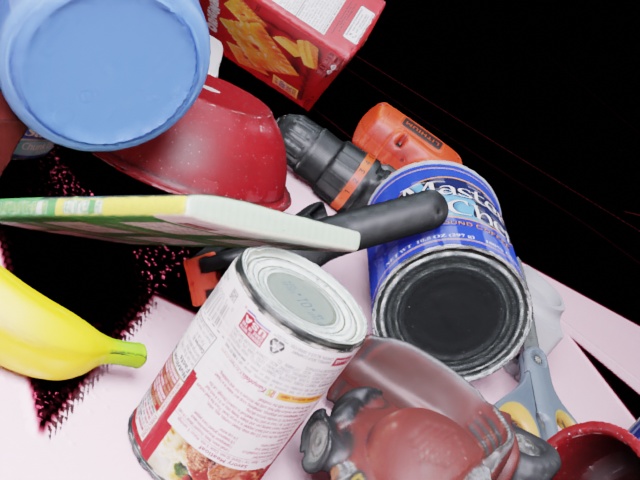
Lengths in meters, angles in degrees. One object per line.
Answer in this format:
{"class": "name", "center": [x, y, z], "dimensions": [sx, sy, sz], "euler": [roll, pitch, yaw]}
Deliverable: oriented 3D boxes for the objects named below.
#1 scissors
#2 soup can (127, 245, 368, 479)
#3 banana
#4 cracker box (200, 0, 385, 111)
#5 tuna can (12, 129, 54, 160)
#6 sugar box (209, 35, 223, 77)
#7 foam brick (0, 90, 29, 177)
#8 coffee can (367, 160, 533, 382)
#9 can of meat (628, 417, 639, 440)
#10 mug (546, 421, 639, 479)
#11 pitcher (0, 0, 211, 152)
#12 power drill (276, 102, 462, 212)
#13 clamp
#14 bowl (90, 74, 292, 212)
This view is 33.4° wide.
{"class": "scissors", "center": [0.130, 0.087, 0.709], "dimensions": [0.096, 0.016, 0.202], "euler": [10, 48, -31]}
{"class": "soup can", "center": [-0.033, 0.061, 0.479], "dimensions": [0.068, 0.102, 0.068], "euler": [29, 22, -14]}
{"class": "banana", "center": [-0.171, 0.006, 0.488], "dimensions": [0.198, 0.037, 0.069], "euler": [40, 9, 9]}
{"class": "cracker box", "center": [-0.066, -0.214, 0.941], "dimensions": [0.213, 0.072, 0.164], "euler": [32, -14, -7]}
{"class": "tuna can", "center": [-0.193, -0.086, 0.640], "dimensions": [0.086, 0.034, 0.086], "euler": [30, 23, -14]}
{"class": "sugar box", "center": [-0.162, -0.175, 0.852], "dimensions": [0.176, 0.048, 0.093], "euler": [28, 23, -15]}
{"class": "foam brick", "center": [-0.202, -0.066, 0.561], "dimensions": [0.078, 0.053, 0.051], "euler": [44, 23, 19]}
{"class": "coffee can", "center": [0.083, 0.018, 0.734], "dimensions": [0.102, 0.103, 0.140], "euler": [30, 23, -14]}
{"class": "can of meat", "center": [0.238, 0.158, 0.695], "dimensions": [0.102, 0.084, 0.057], "euler": [42, 23, 16]}
{"class": "mug", "center": [0.180, 0.159, 0.591], "dimensions": [0.081, 0.093, 0.117], "euler": [25, -6, -36]}
{"class": "pitcher", "center": [-0.134, -0.154, 0.621], "dimensions": [0.149, 0.145, 0.243], "euler": [-9, 41, -16]}
{"class": "power drill", "center": [0.050, -0.060, 0.911], "dimensions": [0.184, 0.057, 0.187], "euler": [38, 25, -3]}
{"class": "clamp", "center": [-0.004, 0.001, 0.644], "dimensions": [0.171, 0.120, 0.039], "euler": [-28, 101, -50]}
{"class": "bowl", "center": [-0.084, -0.077, 0.710], "dimensions": [0.162, 0.055, 0.162], "euler": [22, 16, -7]}
